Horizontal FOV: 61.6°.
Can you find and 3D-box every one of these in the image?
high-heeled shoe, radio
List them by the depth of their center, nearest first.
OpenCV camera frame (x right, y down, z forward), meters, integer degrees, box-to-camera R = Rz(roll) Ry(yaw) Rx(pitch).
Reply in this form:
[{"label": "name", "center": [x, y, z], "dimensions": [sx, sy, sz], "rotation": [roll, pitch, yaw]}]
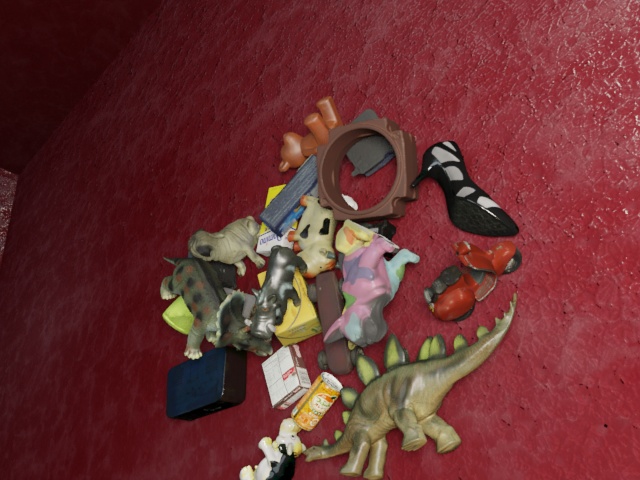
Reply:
[{"label": "high-heeled shoe", "center": [0.285, -0.101, 0.996], "dimensions": [0.249, 0.086, 0.145], "rotation": [35, 63, 30]}, {"label": "radio", "center": [-0.275, 0.347, 1.290], "dimensions": [0.230, 0.073, 0.131], "rotation": [-29, 52, 33]}]

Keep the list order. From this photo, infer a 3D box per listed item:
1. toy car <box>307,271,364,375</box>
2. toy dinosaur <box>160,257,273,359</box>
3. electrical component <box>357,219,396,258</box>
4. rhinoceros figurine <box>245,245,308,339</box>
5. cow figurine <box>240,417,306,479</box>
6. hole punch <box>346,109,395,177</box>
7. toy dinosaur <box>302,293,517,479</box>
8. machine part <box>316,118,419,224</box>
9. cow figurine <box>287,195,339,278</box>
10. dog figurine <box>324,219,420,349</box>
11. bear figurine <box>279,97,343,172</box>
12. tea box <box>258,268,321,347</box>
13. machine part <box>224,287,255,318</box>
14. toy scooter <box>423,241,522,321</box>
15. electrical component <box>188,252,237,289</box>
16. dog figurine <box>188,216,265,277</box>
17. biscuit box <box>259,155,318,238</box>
[{"label": "toy car", "center": [0.031, 0.164, 1.066], "dimensions": [0.089, 0.053, 0.202], "rotation": [-16, 77, 29]}, {"label": "toy dinosaur", "center": [-0.266, 0.120, 1.222], "dimensions": [0.405, 0.131, 0.192], "rotation": [50, 123, 28]}, {"label": "electrical component", "center": [0.098, 0.003, 1.120], "dimensions": [0.119, 0.047, 0.075], "rotation": [-3, 68, 42]}, {"label": "rhinoceros figurine", "center": [-0.088, 0.106, 1.082], "dimensions": [0.073, 0.112, 0.190], "rotation": [12, 78, 21]}, {"label": "cow figurine", "center": [-0.079, 0.434, 1.051], "dimensions": [0.098, 0.068, 0.167], "rotation": [42, 103, 42]}, {"label": "hole punch", "center": [0.119, -0.212, 1.197], "dimensions": [0.142, 0.092, 0.116], "rotation": [-36, 73, 23]}, {"label": "toy dinosaur", "center": [0.146, 0.258, 0.898], "dimensions": [0.471, 0.105, 0.199], "rotation": [-35, 46, 23]}, {"label": "machine part", "center": [0.095, -0.140, 1.108], "dimensions": [0.201, 0.087, 0.201], "rotation": [-5, 87, 29]}, {"label": "cow figurine", "center": [-0.002, -0.004, 1.189], "dimensions": [0.127, 0.085, 0.195], "rotation": [4, 60, 25]}, {"label": "dog figurine", "center": [0.070, 0.091, 0.993], "dimensions": [0.192, 0.108, 0.219], "rotation": [31, 94, 46]}, {"label": "bear figurine", "center": [-0.036, -0.253, 1.332], "dimensions": [0.196, 0.131, 0.120], "rotation": [-8, 37, 38]}, {"label": "tea box", "center": [-0.065, 0.135, 1.172], "dimensions": [0.098, 0.068, 0.170], "rotation": [-25, 50, 0]}, {"label": "machine part", "center": [-0.190, 0.166, 1.296], "dimensions": [0.243, 0.079, 0.079], "rotation": [9, 76, 46]}, {"label": "toy scooter", "center": [0.237, 0.059, 0.887], "dimensions": [0.184, 0.135, 0.075], "rotation": [-46, 46, 19]}, {"label": "electrical component", "center": [-0.282, 0.069, 1.394], "dimensions": [0.058, 0.134, 0.115], "rotation": [-34, 51, 28]}, {"label": "dog figurine", "center": [-0.237, -0.010, 1.350], "dimensions": [0.121, 0.190, 0.172], "rotation": [-33, 48, 28]}, {"label": "biscuit box", "center": [-0.055, -0.103, 1.274], "dimensions": [0.063, 0.059, 0.202], "rotation": [40, 86, 26]}]
